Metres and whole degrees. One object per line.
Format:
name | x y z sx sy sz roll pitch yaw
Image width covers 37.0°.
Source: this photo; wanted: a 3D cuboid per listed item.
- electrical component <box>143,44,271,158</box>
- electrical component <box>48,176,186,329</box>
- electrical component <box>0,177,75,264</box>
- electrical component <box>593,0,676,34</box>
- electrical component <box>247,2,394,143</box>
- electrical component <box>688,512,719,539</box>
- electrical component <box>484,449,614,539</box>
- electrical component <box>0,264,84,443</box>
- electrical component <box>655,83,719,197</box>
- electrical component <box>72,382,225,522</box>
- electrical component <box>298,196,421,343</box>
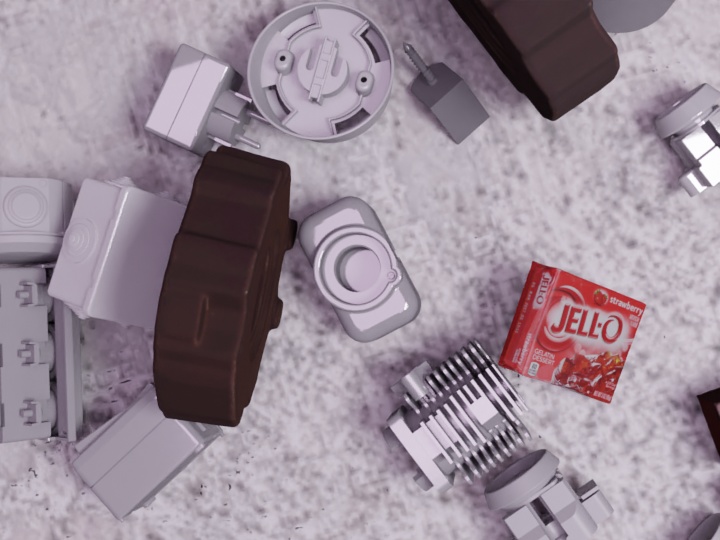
electrical component | -0.100 -0.110 0.757 0.077 0.047 0.065 25 91 6
electrical component | -0.157 -0.010 0.736 0.048 0.100 0.099 17 89 34
electrical component | -0.238 -0.033 0.755 0.080 0.080 0.051 -4 83 6
electrical component | 0.175 -0.218 0.707 0.108 0.060 0.108 2 77 -11
electrical component | -0.025 -0.134 0.741 0.099 0.064 0.099 0 88 6
electrical component | 0.244 0.216 0.711 0.077 0.044 0.079 39 93 6
electrical component | 0.121 0.158 0.721 0.078 0.058 0.057 -36 88 4
electrical component | -0.234 0.058 0.753 0.079 0.063 0.121 -5 87 47
electrical component | 0.232 -0.091 0.722 0.066 0.048 0.055 -39 92 4
electrical component | -0.144 0.117 0.748 0.096 0.062 0.061 -43 85 3
electrical component | 0.000 0.000 0.737 0.054 0.059 0.095 -28 86 5
